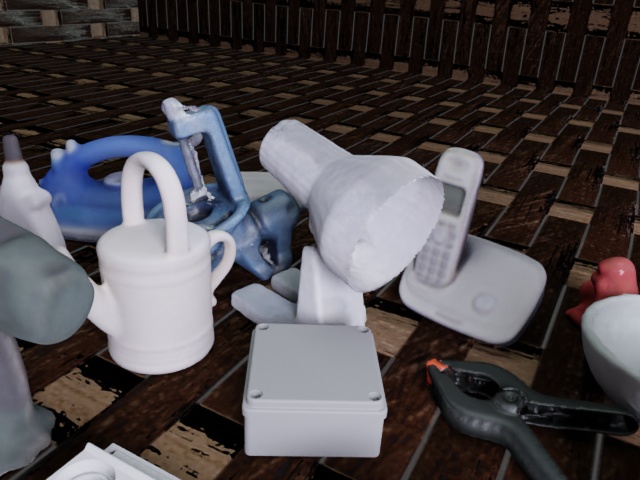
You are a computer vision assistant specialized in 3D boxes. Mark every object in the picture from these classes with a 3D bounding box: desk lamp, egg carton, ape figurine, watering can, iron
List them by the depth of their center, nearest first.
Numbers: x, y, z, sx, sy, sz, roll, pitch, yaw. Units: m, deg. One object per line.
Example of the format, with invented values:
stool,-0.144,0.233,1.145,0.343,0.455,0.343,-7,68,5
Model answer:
watering can,-0.154,0.018,0.517,0.100,0.194,0.173,15,28,23
desk lamp,0.005,0.002,0.550,0.118,0.214,0.202,-21,34,-41
ape figurine,0.309,0.059,0.612,0.076,0.092,0.078,18,29,28
iron,-0.272,-0.078,0.770,0.258,0.141,0.118,0,25,-7
egg carton,-0.092,-0.050,0.818,0.107,0.069,0.150,0,25,-7

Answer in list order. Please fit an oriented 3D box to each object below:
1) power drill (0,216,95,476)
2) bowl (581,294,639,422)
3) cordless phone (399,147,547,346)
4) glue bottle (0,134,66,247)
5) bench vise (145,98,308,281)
power drill,-0.263,0.058,0.402,0.229,0.208,0.076,10,26,14
bowl,0.310,0.120,0.504,0.167,0.075,0.167,3,25,-1
cordless phone,0.165,0.005,0.599,0.147,0.185,0.094,21,31,33
glue bottle,-0.320,-0.029,0.621,0.078,0.173,0.037,8,26,10
bench vise,-0.111,-0.056,0.652,0.121,0.220,0.208,22,31,35
